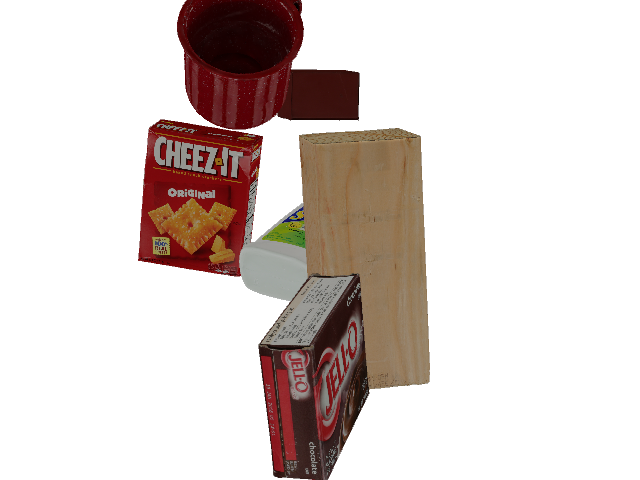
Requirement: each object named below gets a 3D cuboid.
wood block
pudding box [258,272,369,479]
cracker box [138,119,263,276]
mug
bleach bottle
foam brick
[{"bbox_3d":[0.037,0.014,0.904,0.090,0.206,0.091,-5,11,-7],"label":"wood block"},{"bbox_3d":[-0.001,0.081,0.663,0.039,0.090,0.113,1,21,14],"label":"pudding box"},{"bbox_3d":[-0.184,-0.062,1.617,0.164,0.214,0.072,10,20,6],"label":"cracker box"},{"bbox_3d":[-0.056,-0.147,0.822,0.093,0.117,0.081,35,-25,11],"label":"mug"},{"bbox_3d":[0.004,-0.019,1.326,0.103,0.068,0.250,13,36,23],"label":"bleach bottle"},{"bbox_3d":[-0.003,-0.154,1.129,0.078,0.051,0.053,-2,12,-19],"label":"foam brick"}]
